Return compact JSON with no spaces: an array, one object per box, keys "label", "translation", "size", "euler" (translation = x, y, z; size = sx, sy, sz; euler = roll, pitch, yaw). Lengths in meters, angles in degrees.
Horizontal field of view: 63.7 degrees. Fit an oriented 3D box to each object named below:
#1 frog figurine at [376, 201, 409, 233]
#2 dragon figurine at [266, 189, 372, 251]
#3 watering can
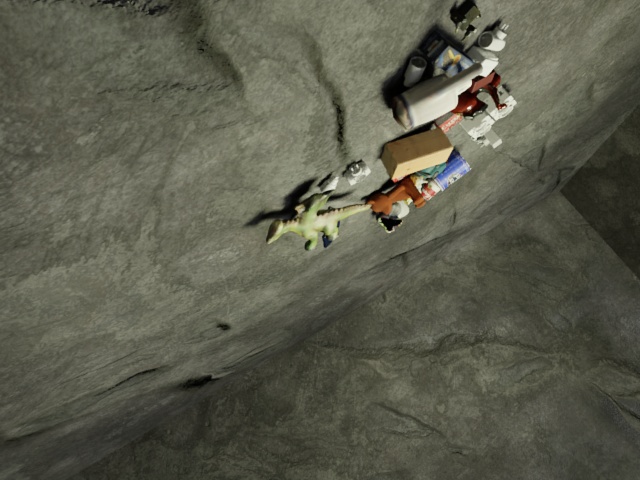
[{"label":"frog figurine","translation":[0.301,-0.124,2.112],"size":[0.134,0.123,0.163],"euler":[100,13,-51]},{"label":"dragon figurine","translation":[0.005,-0.083,1.651],"size":[0.413,0.123,0.238],"euler":[-27,162,-16]},{"label":"watering can","translation":[0.299,-0.380,1.358],"size":[0.224,0.104,0.348],"euler":[-25,-178,5]}]
